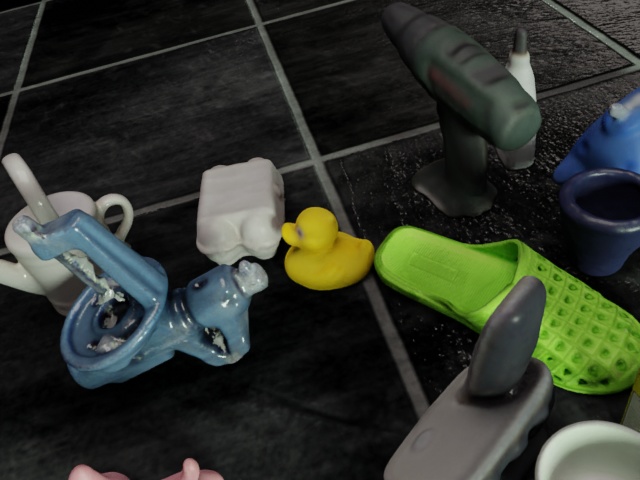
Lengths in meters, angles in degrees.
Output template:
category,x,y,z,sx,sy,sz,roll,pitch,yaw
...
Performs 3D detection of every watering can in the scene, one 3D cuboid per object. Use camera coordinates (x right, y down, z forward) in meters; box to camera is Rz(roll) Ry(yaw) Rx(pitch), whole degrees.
category,x,y,z,sx,sy,sz,roll,pitch,yaw
watering can,-0.294,-0.004,0.627,0.100,0.194,0.173,19,52,29

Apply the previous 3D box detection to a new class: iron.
category,x,y,z,sx,sy,sz,roll,pitch,yaw
iron,0.388,-0.137,0.638,0.259,0.142,0.118,-32,47,-18

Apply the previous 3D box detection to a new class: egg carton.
category,x,y,z,sx,sy,sz,roll,pitch,yaw
egg carton,-0.095,-0.038,0.704,0.107,0.069,0.150,-11,44,3

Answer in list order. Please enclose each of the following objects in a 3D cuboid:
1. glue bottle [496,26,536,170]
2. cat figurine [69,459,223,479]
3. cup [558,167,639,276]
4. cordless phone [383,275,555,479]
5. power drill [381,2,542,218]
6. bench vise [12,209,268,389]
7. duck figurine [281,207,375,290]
category,x,y,z,sx,sy,sz,roll,pitch,yaw
glue bottle,0.234,-0.172,0.687,0.037,0.173,0.078,-11,44,3
cat figurine,-0.144,0.204,0.436,0.128,0.118,0.067,-21,44,-8
cup,0.293,-0.007,0.563,0.117,0.095,0.092,17,51,27
cordless phone,0.110,0.116,0.416,0.093,0.185,0.148,26,56,33
power drill,0.147,-0.138,0.647,0.076,0.209,0.228,-28,46,-15
bench vise,-0.165,0.038,0.535,0.208,0.220,0.121,-28,46,-15
duck figurine,0.006,0.002,0.627,0.104,0.086,0.077,1,46,14
